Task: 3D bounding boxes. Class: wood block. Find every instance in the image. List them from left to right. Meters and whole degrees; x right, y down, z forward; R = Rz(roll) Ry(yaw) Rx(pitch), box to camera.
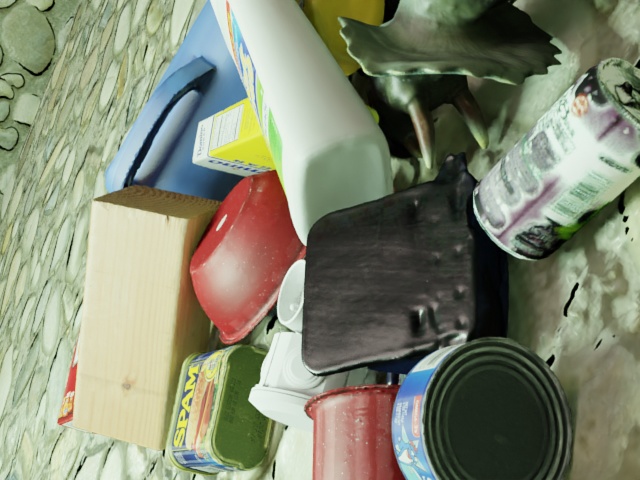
[{"bbox_3d":[-0.150,0.065,0.936,0.090,0.091,0.206,-35,-45,-70],"label":"wood block"}]

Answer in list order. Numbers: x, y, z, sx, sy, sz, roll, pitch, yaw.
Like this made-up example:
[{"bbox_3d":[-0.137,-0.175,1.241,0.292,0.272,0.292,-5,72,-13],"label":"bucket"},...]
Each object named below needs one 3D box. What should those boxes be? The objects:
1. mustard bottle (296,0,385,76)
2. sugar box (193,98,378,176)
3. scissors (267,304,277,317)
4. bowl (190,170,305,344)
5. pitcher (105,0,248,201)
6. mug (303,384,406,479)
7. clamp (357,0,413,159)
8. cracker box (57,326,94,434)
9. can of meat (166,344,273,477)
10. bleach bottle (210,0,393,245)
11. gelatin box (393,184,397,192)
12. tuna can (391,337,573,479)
[{"bbox_3d":[-0.007,-0.159,0.851,0.192,0.058,0.096,153,118,-70],"label":"mustard bottle"},{"bbox_3d":[-0.033,-0.083,0.881,0.176,0.093,0.048,-15,64,64],"label":"sugar box"},{"bbox_3d":[-0.006,0.001,0.853,0.202,0.016,0.096,-33,41,57],"label":"scissors"},{"bbox_3d":[-0.057,0.001,0.856,0.162,0.055,0.162,-52,17,22],"label":"bowl"},{"bbox_3d":[-0.102,-0.128,1.016,0.243,0.144,0.149,-59,23,20],"label":"pitcher"},{"bbox_3d":[0.035,0.135,0.587,0.117,0.093,0.081,111,162,-64],"label":"mug"},{"bbox_3d":[0.058,-0.151,0.801,0.164,0.036,0.210,-69,21,6],"label":"clamp"},{"bbox_3d":[-0.210,0.098,1.170,0.164,0.072,0.213,-30,46,56],"label":"cracker box"},{"bbox_3d":[-0.076,0.137,0.862,0.084,0.057,0.102,-22,53,58],"label":"can of meat"},{"bbox_3d":[-0.026,-0.117,0.743,0.102,0.068,0.251,84,165,-50],"label":"bleach bottle"},{"bbox_3d":[0.028,0.003,0.763,0.089,0.030,0.073,-60,25,25],"label":"gelatin box"},{"bbox_3d":[0.078,0.091,0.515,0.034,0.086,0.086,-25,50,61],"label":"tuna can"}]
